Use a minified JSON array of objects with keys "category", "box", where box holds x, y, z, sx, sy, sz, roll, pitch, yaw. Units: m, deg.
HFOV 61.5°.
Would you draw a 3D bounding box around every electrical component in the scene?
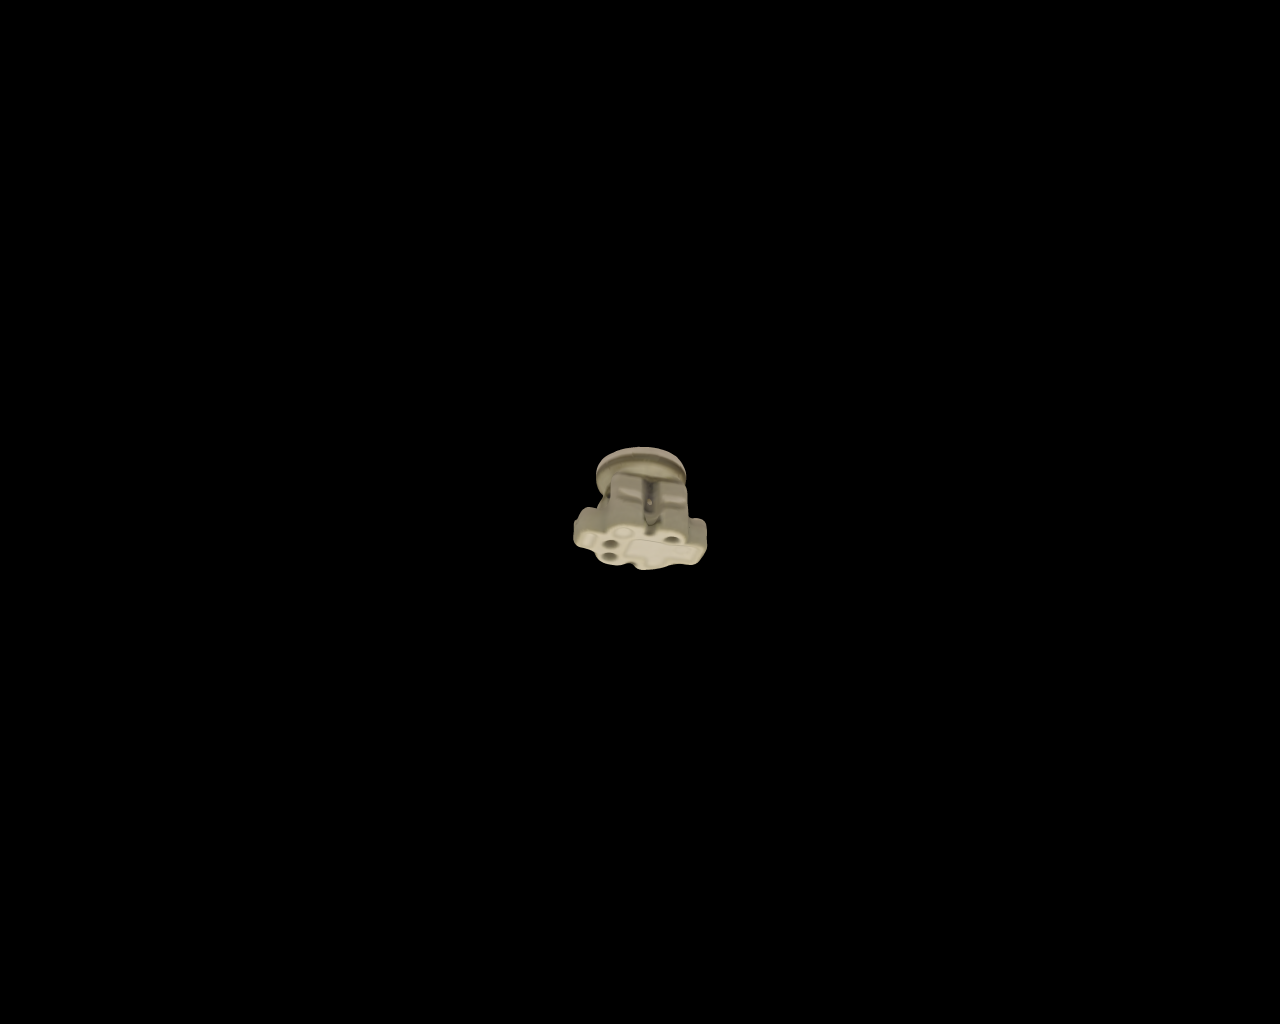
[{"category":"electrical component","box":[0.001,-0.003,0.650,0.078,0.057,0.058,8,-32,-14]}]
